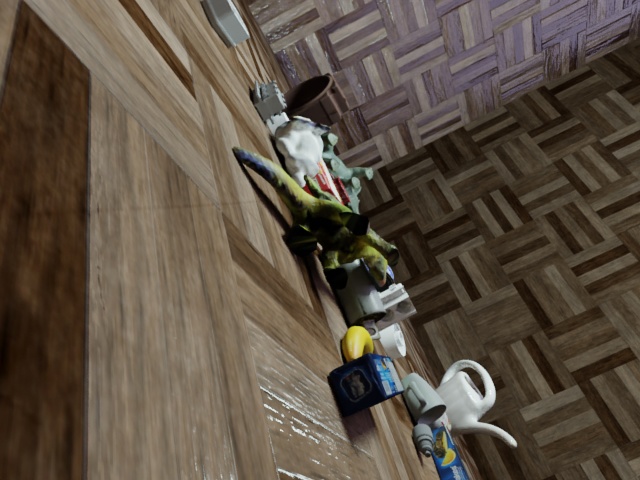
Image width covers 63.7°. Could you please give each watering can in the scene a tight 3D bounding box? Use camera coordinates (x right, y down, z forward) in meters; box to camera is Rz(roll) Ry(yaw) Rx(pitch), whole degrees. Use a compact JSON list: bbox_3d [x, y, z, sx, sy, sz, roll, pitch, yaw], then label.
[{"bbox_3d":[0.389,0.470,1.397,0.103,0.222,0.354,41,16,-18],"label":"watering can"}]

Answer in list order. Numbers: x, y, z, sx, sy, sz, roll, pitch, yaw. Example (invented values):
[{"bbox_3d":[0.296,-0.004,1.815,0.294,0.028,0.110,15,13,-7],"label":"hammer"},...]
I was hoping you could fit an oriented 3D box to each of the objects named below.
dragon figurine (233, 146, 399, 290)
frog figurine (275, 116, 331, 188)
[{"bbox_3d":[0.003,-0.046,0.911,0.122,0.406,0.246,-42,21,7],"label":"dragon figurine"},{"bbox_3d":[-0.049,-0.196,1.197,0.123,0.160,0.137,8,-3,26],"label":"frog figurine"}]
